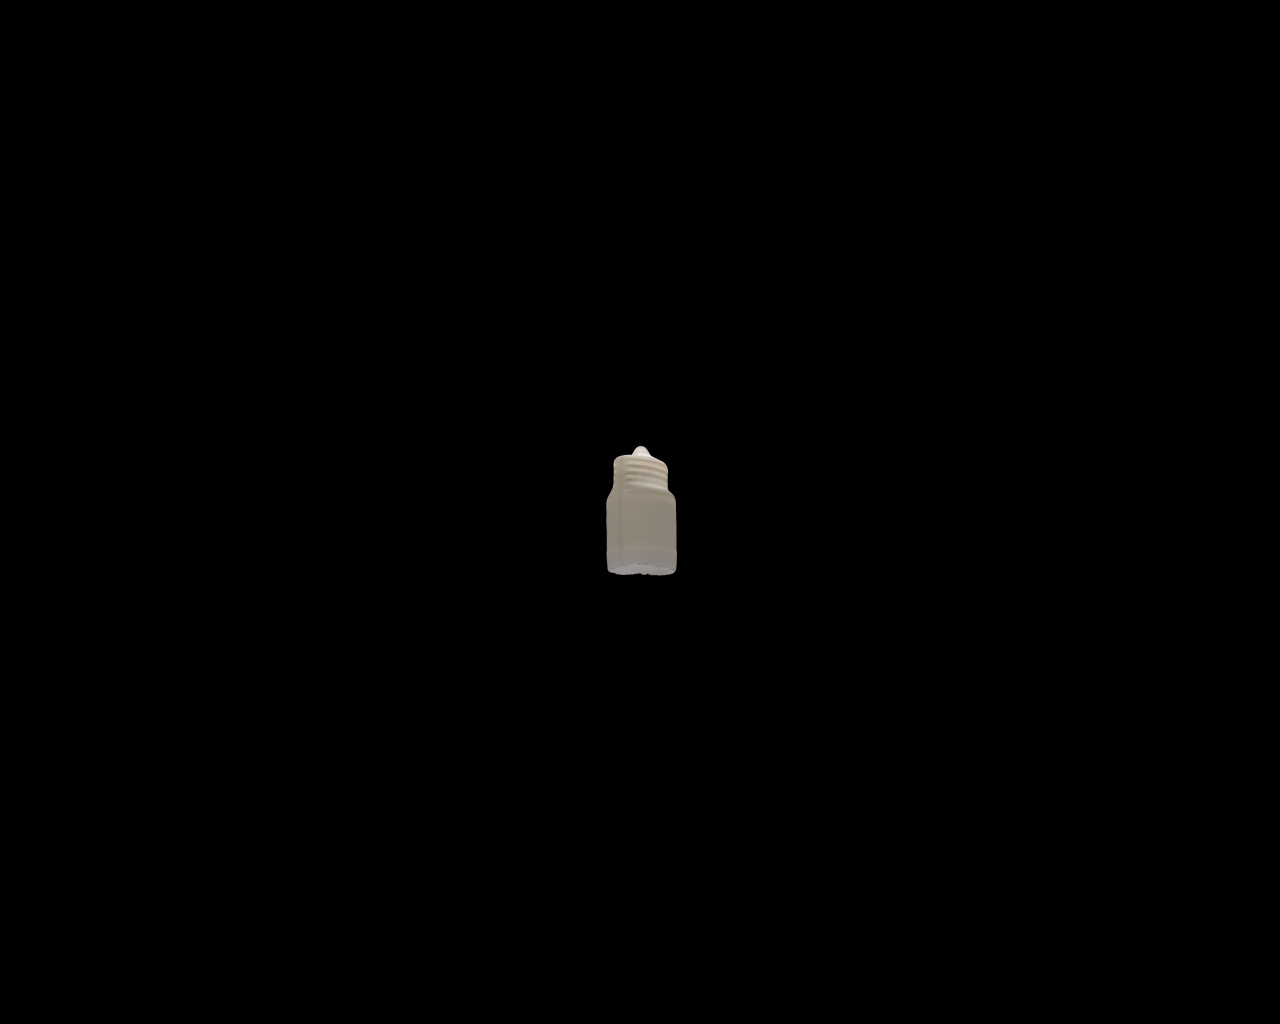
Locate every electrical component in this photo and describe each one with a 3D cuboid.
[{"bbox_3d":[0.001,-0.003,0.650,0.043,0.081,0.043,0,-11,0],"label":"electrical component"}]
